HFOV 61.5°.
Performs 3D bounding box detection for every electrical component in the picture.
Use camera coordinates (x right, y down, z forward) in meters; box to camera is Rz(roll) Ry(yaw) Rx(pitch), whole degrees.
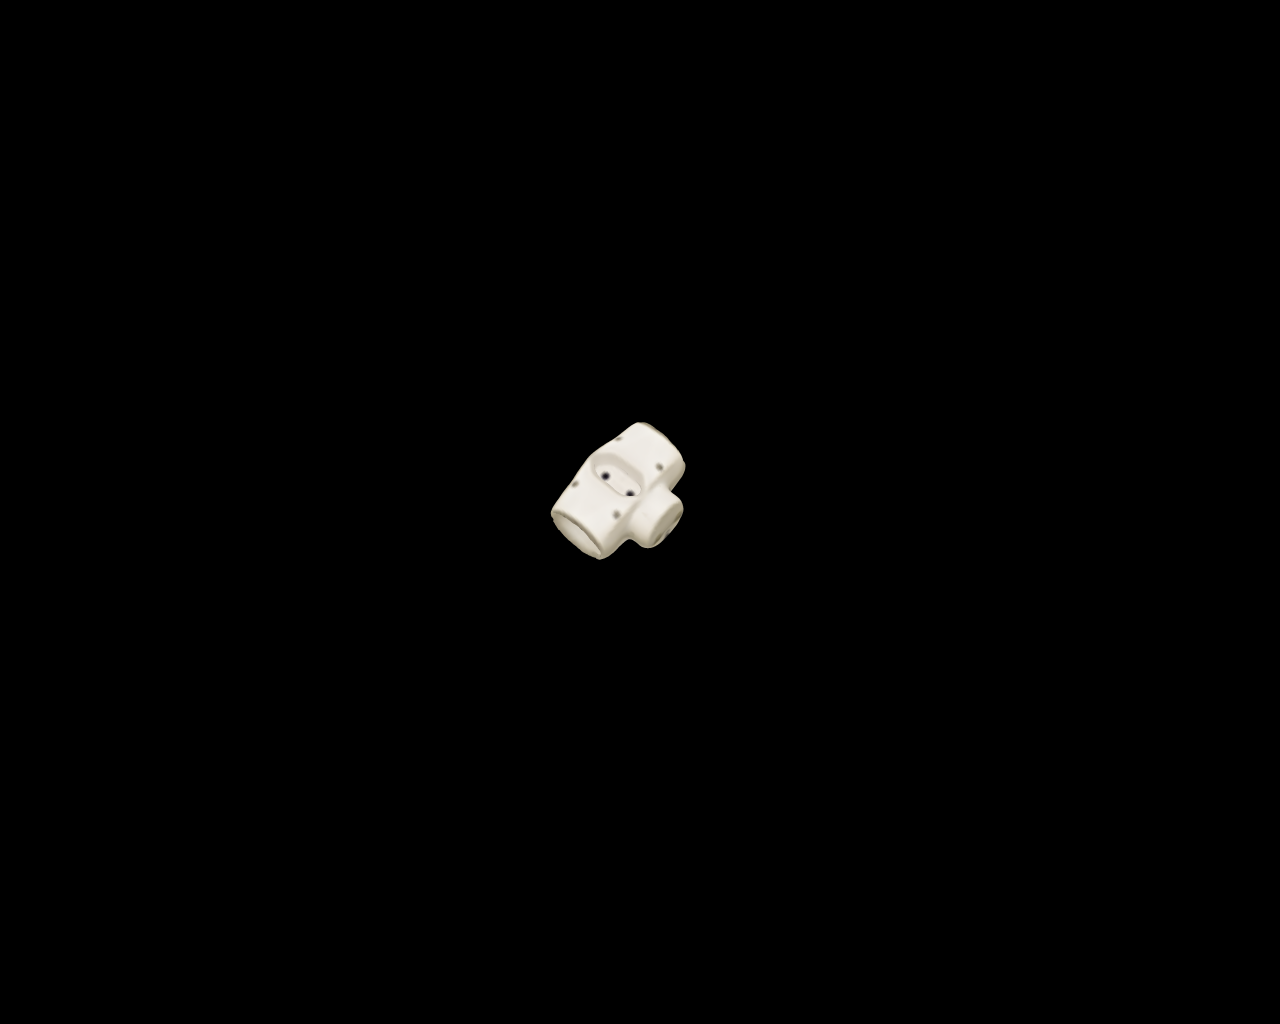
[{"bbox_3d":[0.001,-0.003,0.650,0.079,0.077,0.043,38,-19,16],"label":"electrical component"}]
